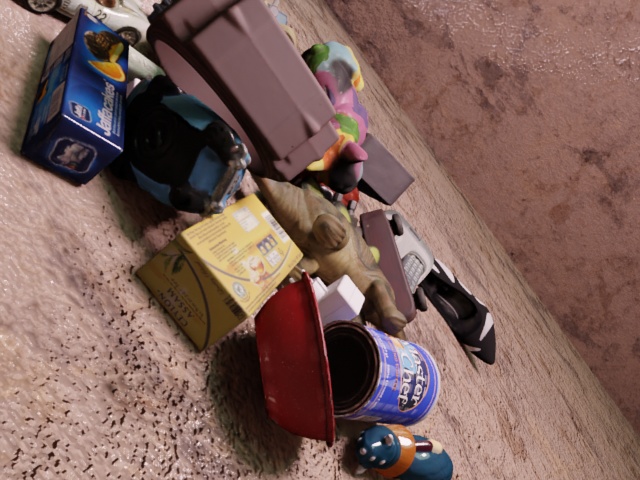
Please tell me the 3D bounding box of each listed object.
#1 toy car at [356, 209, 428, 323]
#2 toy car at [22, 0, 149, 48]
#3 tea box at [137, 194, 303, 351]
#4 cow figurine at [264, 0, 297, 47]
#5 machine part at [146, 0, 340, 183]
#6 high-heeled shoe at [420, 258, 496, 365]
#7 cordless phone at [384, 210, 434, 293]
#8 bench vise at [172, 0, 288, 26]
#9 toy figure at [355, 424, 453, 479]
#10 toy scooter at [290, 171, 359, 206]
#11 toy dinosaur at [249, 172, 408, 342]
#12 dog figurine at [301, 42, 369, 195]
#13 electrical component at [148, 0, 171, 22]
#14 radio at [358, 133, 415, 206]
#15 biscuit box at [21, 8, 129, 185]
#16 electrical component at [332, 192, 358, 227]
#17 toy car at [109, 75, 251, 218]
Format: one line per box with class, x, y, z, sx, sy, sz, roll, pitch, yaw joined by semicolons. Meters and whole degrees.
toy car;0.108;0.043;0.871;0.053;0.089;0.202;64;10;-61
toy car;-0.283;-0.289;0.636;0.073;0.056;0.201;61;22;16
tea box;-0.091;0.024;0.544;0.098;0.068;0.169;51;23;-2
cow figurine;-0.130;-0.282;0.766;0.195;0.085;0.127;-1;52;-9
machine part;-0.086;-0.161;0.568;0.200;0.087;0.202;53;-13;-24
high-heeled shoe;0.280;0.142;1.124;0.145;0.086;0.249;21;35;-47
cordless phone;0.115;0.049;0.936;0.146;0.089;0.184;49;41;-14
bench vise;-0.129;-0.378;0.932;0.223;0.128;0.241;22;0;-42
toy figure;0.090;0.241;0.602;0.154;0.064;0.058;34;-13;-34
toy scooter;-0.002;-0.094;0.894;0.183;0.075;0.135;42;24;-24
toy dinosaur;-0.002;-0.002;0.734;0.470;0.105;0.199;55;12;-16
dog figurine;0.019;-0.177;0.794;0.219;0.109;0.191;-89;169;-57
electrical component;-0.222;-0.321;0.819;0.075;0.048;0.119;53;22;-2
radio;0.072;-0.150;1.024;0.131;0.073;0.230;42;-1;-25
biscuit box;-0.230;-0.144;0.522;0.062;0.059;0.203;34;29;-41
electrical component;0.029;-0.026;0.861;0.063;0.094;0.021;23;-6;-40
toy car;-0.127;-0.086;0.537;0.162;0.109;0.103;31;7;24
